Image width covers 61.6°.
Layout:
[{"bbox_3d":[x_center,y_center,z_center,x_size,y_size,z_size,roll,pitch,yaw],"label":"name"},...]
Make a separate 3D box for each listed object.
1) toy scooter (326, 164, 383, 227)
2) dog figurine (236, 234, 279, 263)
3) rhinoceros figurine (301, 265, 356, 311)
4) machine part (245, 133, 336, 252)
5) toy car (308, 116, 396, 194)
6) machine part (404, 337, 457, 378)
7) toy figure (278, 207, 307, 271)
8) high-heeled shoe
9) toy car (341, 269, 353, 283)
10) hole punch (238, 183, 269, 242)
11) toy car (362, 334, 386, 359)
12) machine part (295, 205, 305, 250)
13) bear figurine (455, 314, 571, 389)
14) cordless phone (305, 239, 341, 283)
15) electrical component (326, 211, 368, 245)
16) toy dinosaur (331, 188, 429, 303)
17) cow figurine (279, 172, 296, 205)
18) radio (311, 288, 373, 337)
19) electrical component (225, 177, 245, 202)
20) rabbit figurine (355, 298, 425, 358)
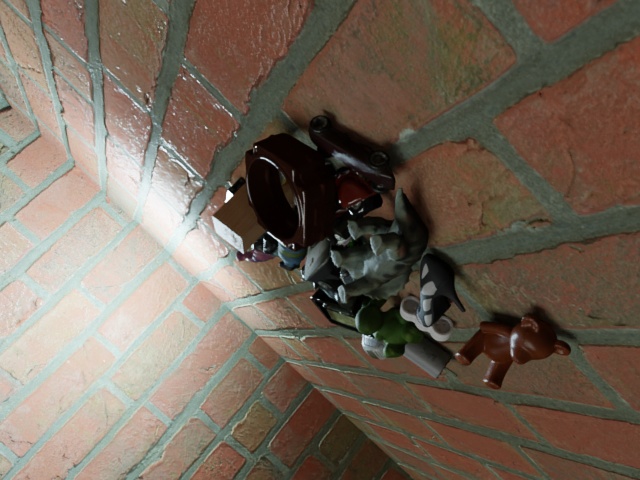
[{"bbox_3d":[0.042,-0.104,1.067,0.184,0.075,0.135,-20,90,53],"label":"toy scooter"},{"bbox_3d":[-0.132,0.011,1.551,0.219,0.108,0.191,-2,178,32],"label":"dog figurine"},{"bbox_3d":[0.027,0.126,1.485,0.191,0.073,0.112,34,-169,33],"label":"rhinoceros figurine"},{"bbox_3d":[-0.064,-0.093,1.070,0.202,0.087,0.200,38,140,38],"label":"machine part"},{"bbox_3d":[0.060,-0.156,0.964,0.202,0.053,0.089,35,161,27],"label":"toy car"},{"bbox_3d":[0.268,0.296,1.464,0.243,0.079,0.079,35,158,18],"label":"machine part"},{"bbox_3d":[-0.064,-0.002,1.391,0.089,0.082,0.180,14,122,15],"label":"toy figure"},{"bbox_3d":[0.229,0.107,1.171,0.145,0.086,0.249,53,161,1],"label":"high-heeled shoe"},{"bbox_3d":[0.118,0.089,1.332,0.073,0.056,0.202,53,150,-11],"label":"toy car"},{"bbox_3d":[-0.147,-0.084,1.365,0.092,0.142,0.115,-14,146,10],"label":"hole punch"},{"bbox_3d":[0.182,0.304,1.595,0.109,0.103,0.162,50,159,-25],"label":"toy car"},{"bbox_3d":[-0.047,-0.046,1.280,0.084,0.039,0.138,-105,20,-63],"label":"machine part"},{"bbox_3d":[0.378,0.218,1.055,0.120,0.132,0.196,41,165,-5],"label":"bear figurine"},{"bbox_3d":[-0.003,-0.003,1.270,0.089,0.147,0.184,-3,135,9],"label":"cordless phone"},{"bbox_3d":[0.055,-0.034,1.158,0.078,0.102,0.045,30,164,48],"label":"electrical component"},{"bbox_3d":[0.142,0.017,1.063,0.131,0.192,0.404,68,150,18],"label":"toy dinosaur"},{"bbox_3d":[-0.015,-0.108,1.173,0.167,0.068,0.098,49,153,-16],"label":"cow figurine"},{"bbox_3d":[0.079,0.205,1.612,0.131,0.073,0.230,51,156,-25],"label":"radio"},{"bbox_3d":[-0.203,-0.109,1.505,0.115,0.058,0.134,41,159,-4],"label":"electrical component"},{"bbox_3d":[0.163,0.201,1.370,0.170,0.159,0.121,20,135,-35],"label":"rabbit figurine"}]
